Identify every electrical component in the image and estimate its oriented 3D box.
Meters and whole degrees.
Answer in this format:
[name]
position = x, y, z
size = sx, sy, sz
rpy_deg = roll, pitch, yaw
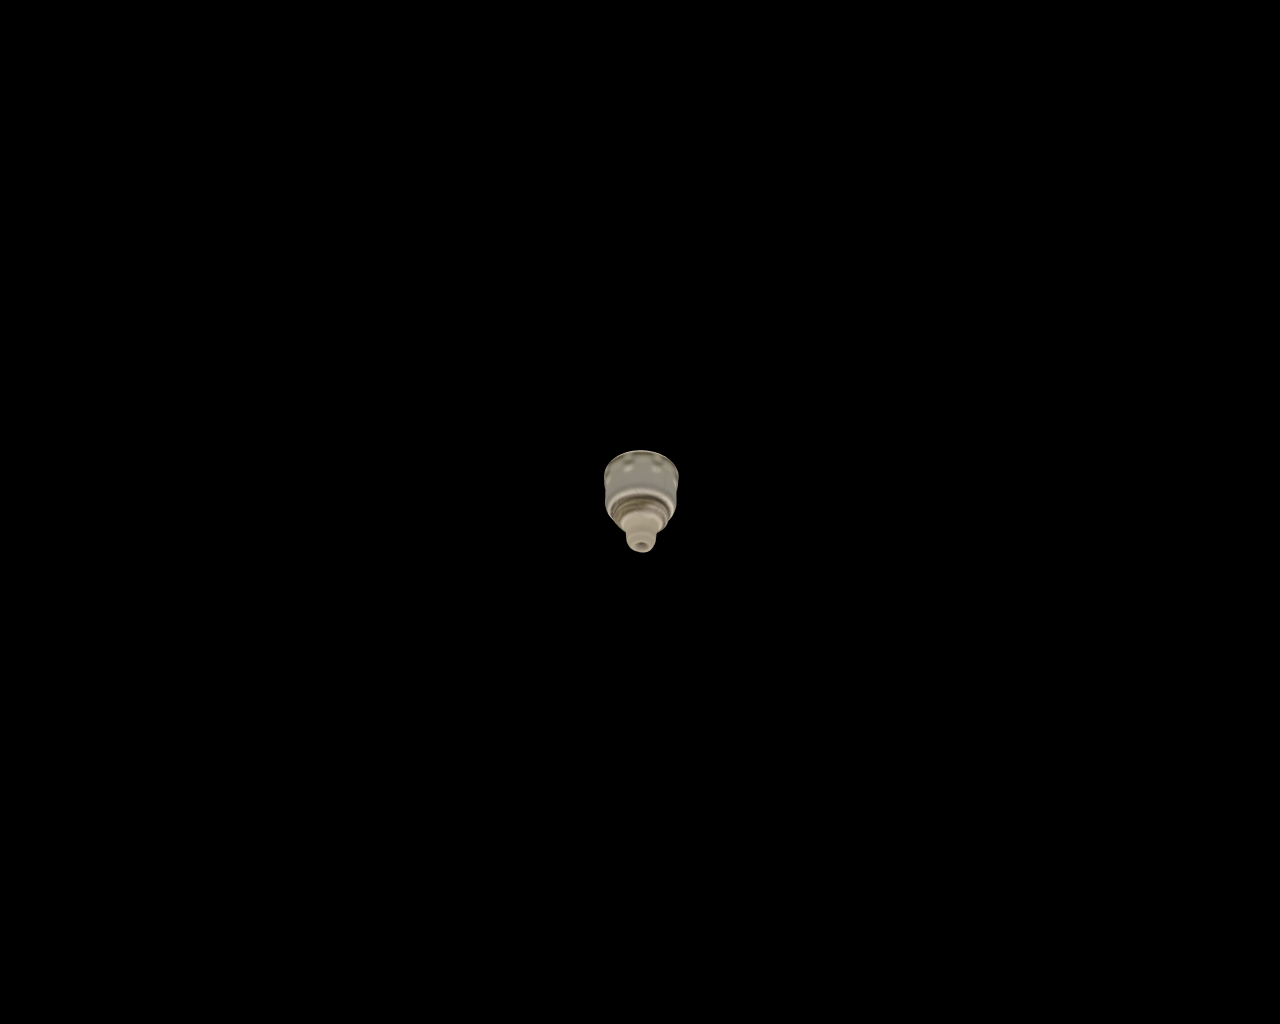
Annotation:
[electrical component]
position = 0.001, -0.003, 0.650
size = 0.048, 0.062, 0.048
rpy_deg = 0, -39, 0
